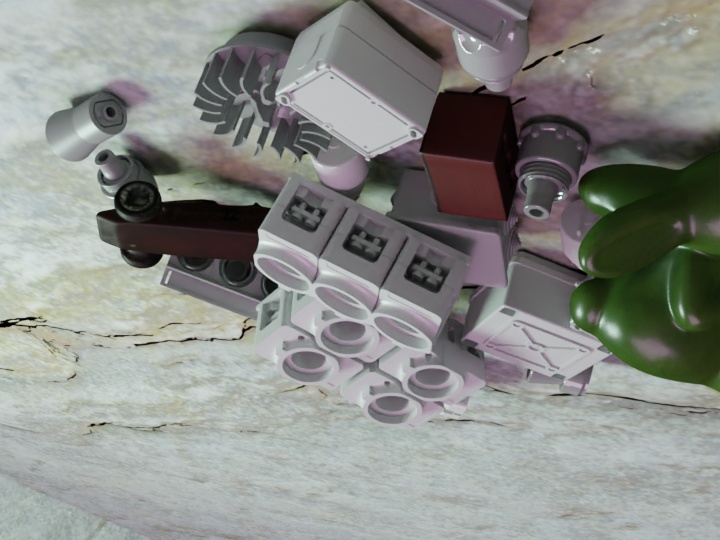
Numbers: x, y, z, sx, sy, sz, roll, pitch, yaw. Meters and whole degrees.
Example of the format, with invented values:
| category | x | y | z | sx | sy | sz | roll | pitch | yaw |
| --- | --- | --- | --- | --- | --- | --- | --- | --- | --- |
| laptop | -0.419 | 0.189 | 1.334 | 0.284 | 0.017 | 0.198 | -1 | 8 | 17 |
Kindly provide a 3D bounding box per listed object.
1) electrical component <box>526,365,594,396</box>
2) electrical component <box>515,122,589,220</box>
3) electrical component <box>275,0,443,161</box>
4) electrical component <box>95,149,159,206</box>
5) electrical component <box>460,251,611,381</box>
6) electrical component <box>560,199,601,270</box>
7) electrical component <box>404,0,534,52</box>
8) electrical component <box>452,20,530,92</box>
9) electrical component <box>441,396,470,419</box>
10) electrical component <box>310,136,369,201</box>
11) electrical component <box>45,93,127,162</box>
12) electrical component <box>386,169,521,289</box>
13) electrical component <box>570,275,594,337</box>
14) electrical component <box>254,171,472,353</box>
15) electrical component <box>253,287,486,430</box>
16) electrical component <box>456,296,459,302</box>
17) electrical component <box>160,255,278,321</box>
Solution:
| category | x | y | z | sx | sy | sz | roll | pitch | yaw |
| --- | --- | --- | --- | --- | --- | --- | --- | --- | --- |
| electrical component | 0.191 | 0.093 | 1.025 | 0.055 | 0.045 | 0.045 | 15 | 155 | 5 |
| electrical component | 0.124 | -0.064 | 0.719 | 0.048 | 0.062 | 0.048 | 14 | 155 | 7 |
| electrical component | 0.006 | -0.118 | 0.684 | 0.096 | 0.061 | 0.062 | 31 | 152 | -27 |
| electrical component | -0.205 | -0.079 | 0.928 | 0.043 | 0.043 | 0.062 | 5 | 151 | 26 |
| electrical component | 0.157 | 0.042 | 0.928 | 0.109 | 0.056 | 0.108 | 21 | 155 | -8 |
| electrical component | 0.171 | -0.021 | 0.805 | 0.040 | 0.040 | 0.078 | 9 | 154 | 18 |
| electrical component | 0.032 | -0.173 | 0.541 | 0.121 | 0.078 | 0.063 | 25 | -176 | -16 |
| electrical component | 0.079 | -0.130 | 0.634 | 0.043 | 0.043 | 0.062 | 9 | 155 | 18 |
| electrical component | 0.085 | 0.122 | 1.141 | 0.057 | 0.058 | 0.078 | 16 | 155 | -3 |
| electrical component | -0.013 | -0.076 | 0.809 | 0.040 | 0.040 | 0.078 | 10 | 154 | 16 |
| electrical component | -0.217 | -0.116 | 0.862 | 0.065 | 0.044 | 0.044 | -17 | 139 | 44 |
| electrical component | 0.073 | -0.033 | 0.834 | 0.100 | 0.048 | 0.099 | 10 | 155 | 17 |
| electrical component | 0.216 | 0.025 | 0.854 | 0.096 | 0.061 | 0.061 | 27 | 153 | -5 |
| electrical component | 0.000 | 0.000 | 0.821 | 0.150 | 0.061 | 0.089 | 26 | 160 | 8 |
| electrical component | 0.011 | 0.070 | 0.959 | 0.186 | 0.060 | 0.105 | 30 | 132 | -27 |
| electrical component | 0.041 | 0.004 | 0.914 | 0.081 | 0.063 | 0.042 | 30 | 137 | -27 |
| electrical component | -0.115 | -0.002 | 1.003 | 0.121 | 0.078 | 0.063 | 21 | 177 | -8 |
